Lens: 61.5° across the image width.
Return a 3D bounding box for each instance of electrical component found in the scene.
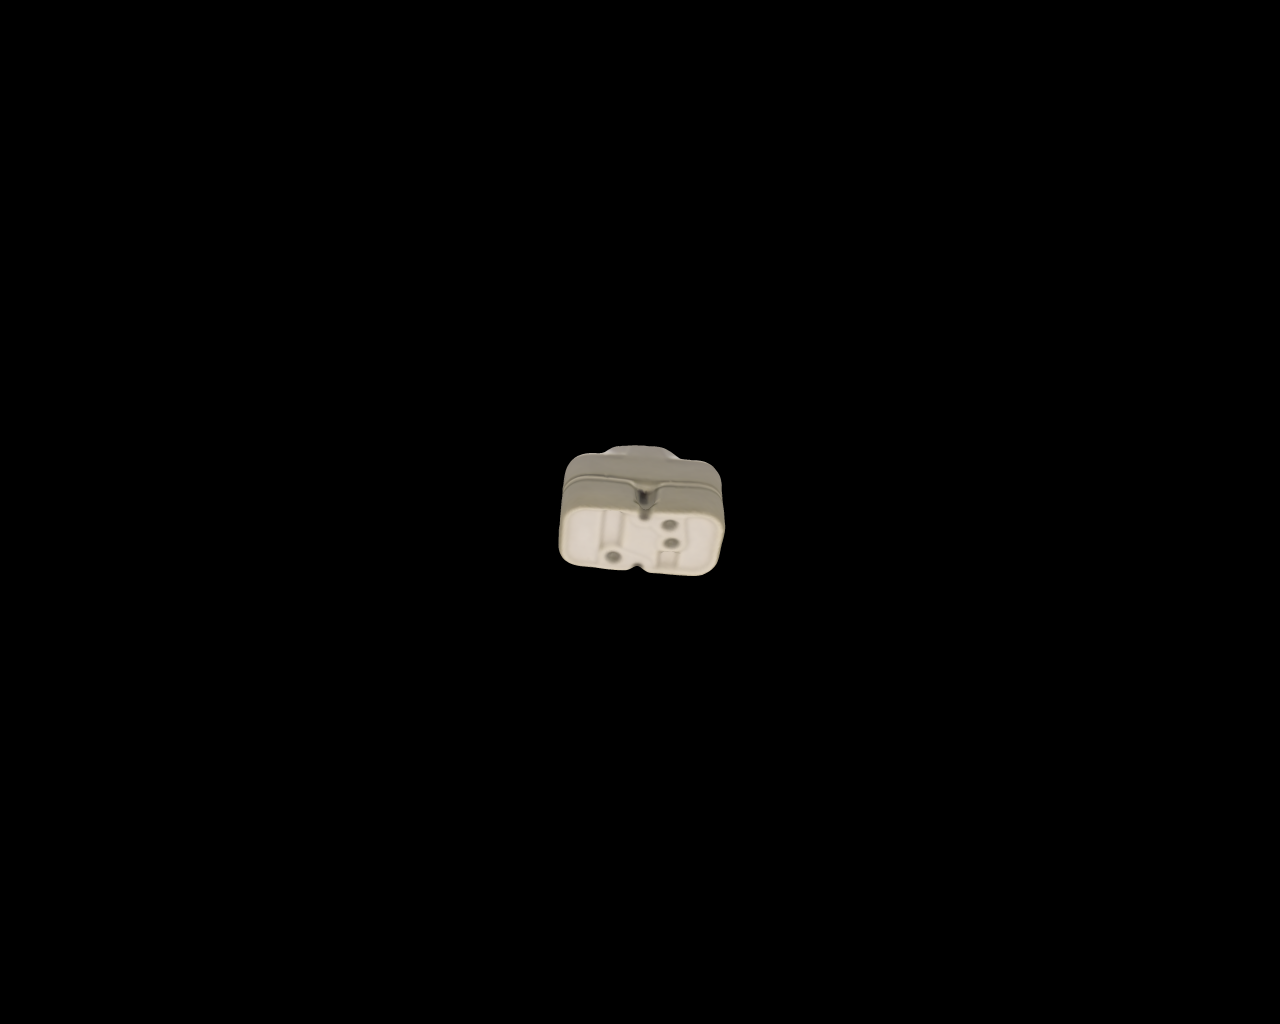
[{"bbox_3d":[0.001,-0.003,0.650,0.095,0.053,0.059,4,44,-4],"label":"electrical component"}]
